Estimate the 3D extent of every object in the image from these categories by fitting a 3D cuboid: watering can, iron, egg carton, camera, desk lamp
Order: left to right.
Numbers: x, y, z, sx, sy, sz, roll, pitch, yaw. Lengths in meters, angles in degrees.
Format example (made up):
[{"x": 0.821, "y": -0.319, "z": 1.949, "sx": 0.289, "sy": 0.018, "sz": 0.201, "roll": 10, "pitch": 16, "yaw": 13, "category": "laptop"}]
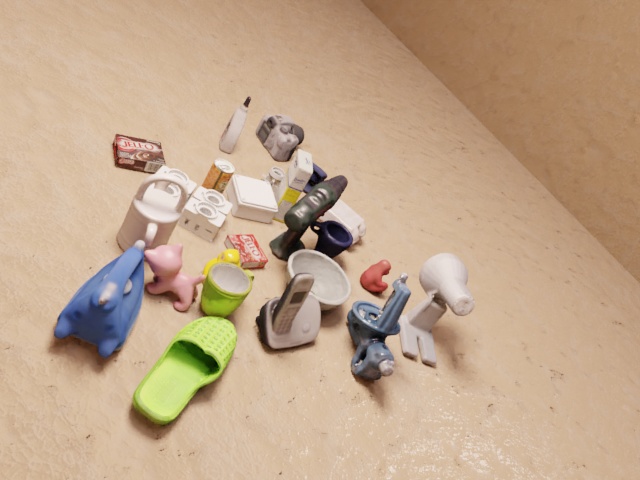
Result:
[{"x": -0.358, "y": 0.075, "z": 1.016, "sx": 0.119, "sy": 0.141, "sz": 0.258, "roll": 27, "pitch": 35, "yaw": -13, "category": "iron"}, {"x": -0.334, "y": -0.065, "z": 1.159, "sx": 0.101, "sy": 0.194, "sz": 0.172, "roll": 3, "pitch": 46, "yaw": -40, "category": "watering can"}, {"x": -0.103, "y": -0.324, "z": 1.764, "sx": 0.137, "sy": 0.100, "sz": 0.143, "roll": -4, "pitch": 50, "yaw": -44, "category": "camera"}, {"x": 0.056, "y": -0.050, "z": 1.600, "sx": 0.150, "sy": 0.069, "sz": 0.107, "roll": 41, "pitch": 34, "yaw": 8, "category": "egg carton"}, {"x": 0.293, "y": 0.164, "z": 1.419, "sx": 0.118, "sy": 0.213, "sz": 0.203, "roll": 23, "pitch": 36, "yaw": -19, "category": "desk lamp"}]

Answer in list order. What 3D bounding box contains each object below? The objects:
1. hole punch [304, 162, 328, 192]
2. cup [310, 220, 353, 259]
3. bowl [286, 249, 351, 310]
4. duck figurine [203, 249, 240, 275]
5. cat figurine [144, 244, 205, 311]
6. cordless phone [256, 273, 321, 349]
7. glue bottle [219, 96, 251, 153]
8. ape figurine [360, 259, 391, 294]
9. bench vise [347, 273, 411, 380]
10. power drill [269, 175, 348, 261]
[{"x": -0.032, "y": -0.208, "z": 1.694, "sx": 0.108, "sy": 0.091, "sz": 0.101, "roll": 37, "pitch": 34, "yaw": 2, "category": "hole punch"}, {"x": 0.014, "y": 0.005, "z": 1.471, "sx": 0.118, "sy": 0.095, "sz": 0.091, "roll": 26, "pitch": 35, "yaw": -14, "category": "cup"}, {"x": -0.015, "y": 0.106, "z": 1.341, "sx": 0.168, "sy": 0.074, "sz": 0.167, "roll": 24, "pitch": 36, "yaw": -18, "category": "bowl"}, {"x": -0.200, "y": 0.054, "z": 1.231, "sx": 0.077, "sy": 0.086, "sz": 0.105, "roll": 38, "pitch": 34, "yaw": 3, "category": "duck figurine"}, {"x": -0.285, "y": 0.061, "z": 1.119, "sx": 0.128, "sy": 0.117, "sz": 0.067, "roll": 30, "pitch": 34, "yaw": -8, "category": "cat figurine"}, {"x": -0.039, "y": 0.137, "z": 1.183, "sx": 0.148, "sy": 0.185, "sz": 0.094, "roll": -5, "pitch": 50, "yaw": -44, "category": "cordless phone"}, {"x": -0.230, "y": -0.328, "z": 1.591, "sx": 0.037, "sy": 0.173, "sz": 0.078, "roll": 18, "pitch": 37, "yaw": -24, "category": "glue bottle"}, {"x": 0.153, "y": 0.089, "z": 1.496, "sx": 0.076, "sy": 0.092, "sz": 0.077, "roll": 19, "pitch": 37, "yaw": -23, "category": "ape figurine"}, {"x": 0.149, "y": 0.190, "z": 1.254, "sx": 0.122, "sy": 0.219, "sz": 0.207, "roll": 4, "pitch": 45, "yaw": -38, "category": "bench vise"}, {"x": -0.033, "y": -0.053, "z": 1.399, "sx": 0.075, "sy": 0.208, "sz": 0.230, "roll": 39, "pitch": 34, "yaw": 6, "category": "power drill"}]
